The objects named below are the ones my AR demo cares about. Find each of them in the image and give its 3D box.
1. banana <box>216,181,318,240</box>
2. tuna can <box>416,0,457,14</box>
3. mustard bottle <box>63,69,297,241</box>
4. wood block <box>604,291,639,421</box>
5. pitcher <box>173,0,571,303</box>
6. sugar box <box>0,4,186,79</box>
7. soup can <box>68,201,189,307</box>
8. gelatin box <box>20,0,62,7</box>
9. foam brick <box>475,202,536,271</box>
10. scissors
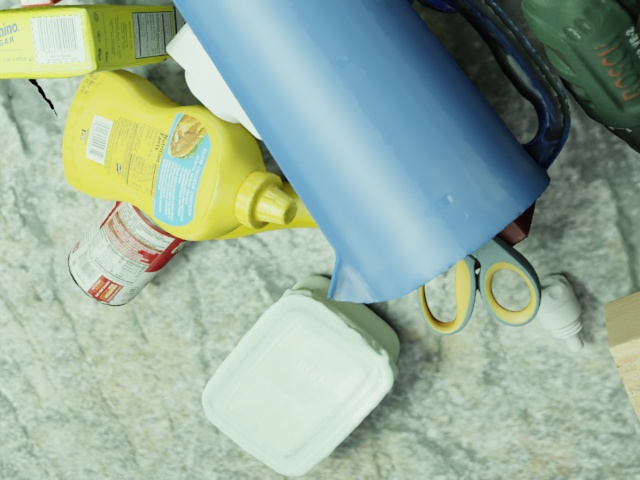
[{"bbox_3d":[0.000,-0.015,0.831,0.198,0.037,0.070,11,117,12],"label":"banana"},{"bbox_3d":[0.069,-0.188,0.695,0.086,0.086,0.034,39,122,-5],"label":"tuna can"},{"bbox_3d":[-0.098,-0.053,0.765,0.192,0.058,0.096,24,106,28],"label":"mustard bottle"},{"bbox_3d":[0.309,0.062,0.726,0.206,0.090,0.090,-22,100,18],"label":"wood block"},{"bbox_3d":[0.025,-0.097,0.635,0.145,0.149,0.243,-33,94,40],"label":"pitcher"},{"bbox_3d":[-0.158,-0.140,0.735,0.093,0.176,0.048,1,105,15],"label":"sugar box"},{"bbox_3d":[-0.151,-0.001,0.867,0.068,0.068,0.102,42,120,-7],"label":"soup can"},{"bbox_3d":[-0.197,-0.219,0.768,0.030,0.073,0.089,-1,116,17],"label":"gelatin box"},{"bbox_3d":[0.118,-0.024,0.768,0.053,0.078,0.051,-37,102,31],"label":"foam brick"},{"bbox_3d":[0.113,-0.018,0.716,0.096,0.016,0.202,14,120,10],"label":"scissors"}]
